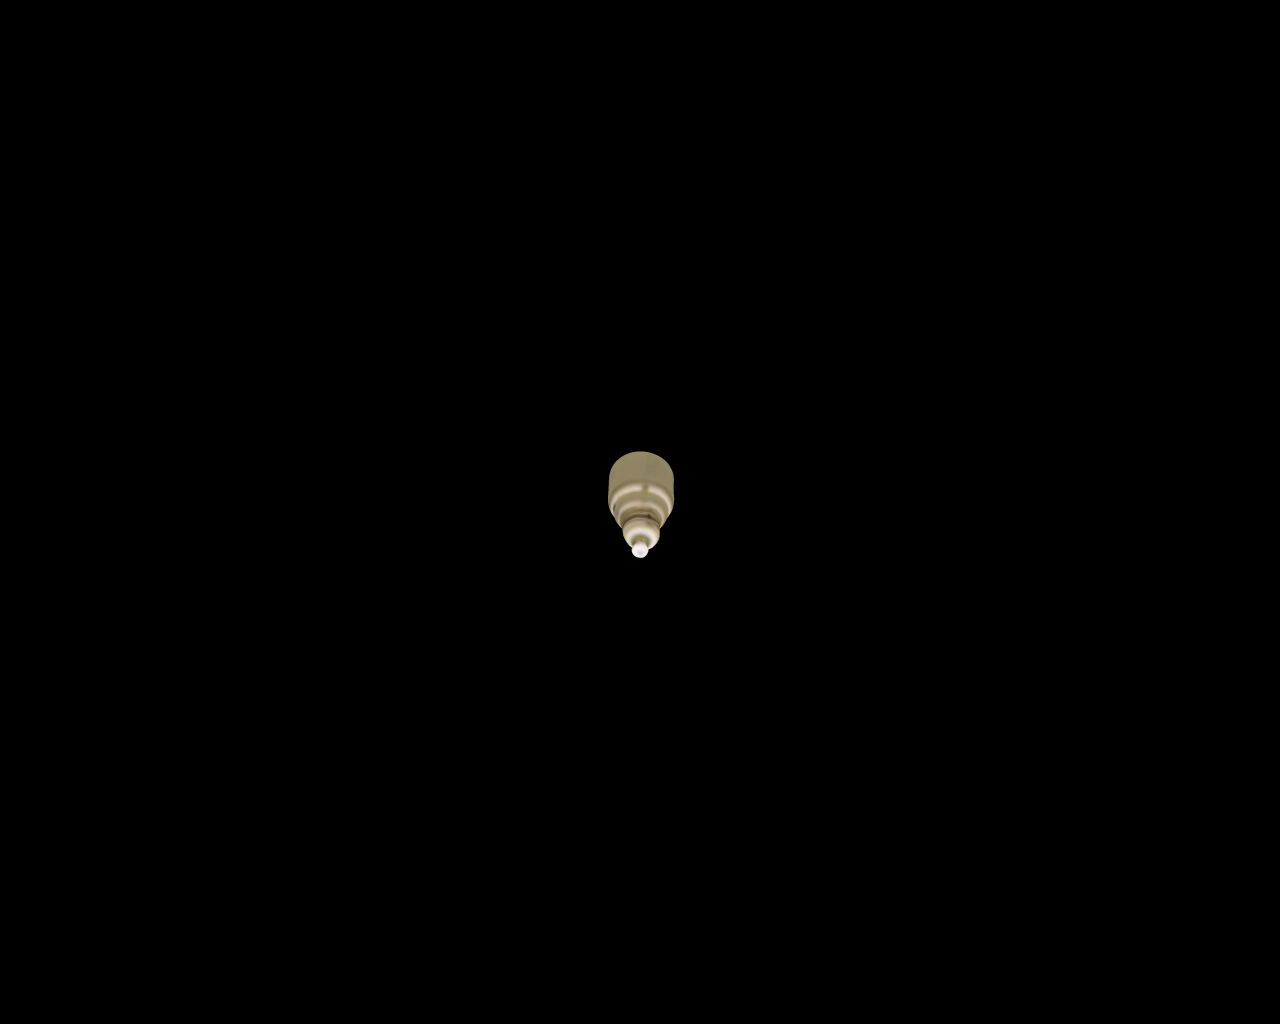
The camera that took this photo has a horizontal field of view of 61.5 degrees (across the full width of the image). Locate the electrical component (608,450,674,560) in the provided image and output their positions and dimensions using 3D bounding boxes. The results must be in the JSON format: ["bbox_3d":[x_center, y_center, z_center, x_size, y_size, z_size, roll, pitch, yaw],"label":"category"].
[{"bbox_3d":[0.001,-0.003,0.650,0.040,0.040,0.078,0,43,0],"label":"electrical component"}]
